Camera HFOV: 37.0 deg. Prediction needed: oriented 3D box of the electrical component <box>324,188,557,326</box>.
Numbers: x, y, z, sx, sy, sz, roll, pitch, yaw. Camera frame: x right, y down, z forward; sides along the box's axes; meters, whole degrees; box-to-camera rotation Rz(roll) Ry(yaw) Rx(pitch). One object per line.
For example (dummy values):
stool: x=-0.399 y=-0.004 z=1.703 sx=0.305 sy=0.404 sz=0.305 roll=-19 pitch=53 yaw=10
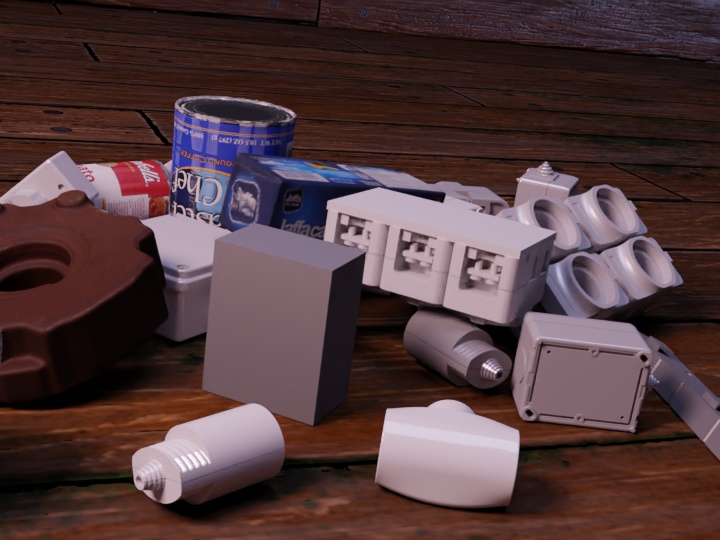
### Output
electrical component: x=0.057 y=-0.010 z=0.798 sx=0.150 sy=0.061 sz=0.089 roll=16 pitch=17 yaw=23

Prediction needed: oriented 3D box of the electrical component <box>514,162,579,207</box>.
electrical component: x=0.189 y=-0.060 z=1.086 sx=0.061 sy=0.096 sz=0.062 roll=14 pitch=20 yaw=17

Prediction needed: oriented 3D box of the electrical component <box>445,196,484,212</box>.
electrical component: x=0.061 y=-0.032 z=1.004 sx=0.061 sy=0.061 sz=0.096 roll=21 pitch=23 yaw=35

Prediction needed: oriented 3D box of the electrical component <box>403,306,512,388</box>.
electrical component: x=0.073 y=0.059 z=0.768 sx=0.043 sy=0.043 sz=0.081 roll=-6 pitch=23 yaw=-36

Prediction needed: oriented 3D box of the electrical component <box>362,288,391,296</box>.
electrical component: x=0.000 y=0.000 z=0.920 sx=0.065 sy=0.044 sz=0.044 roll=11 pitch=18 yaw=-5

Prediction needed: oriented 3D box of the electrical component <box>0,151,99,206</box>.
electrical component: x=-0.267 y=-0.048 z=0.873 sx=0.083 sy=0.047 sz=0.075 roll=-35 pitch=12 yaw=14

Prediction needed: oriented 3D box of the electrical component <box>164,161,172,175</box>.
electrical component: x=-0.165 y=-0.068 z=1.028 sx=0.047 sy=0.065 sz=0.077 roll=-6 pitch=-6 yaw=-36

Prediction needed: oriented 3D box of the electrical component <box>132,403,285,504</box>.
electrical component: x=-0.085 y=0.102 z=0.578 sx=0.043 sy=0.043 sz=0.081 roll=24 pitch=24 yaw=39

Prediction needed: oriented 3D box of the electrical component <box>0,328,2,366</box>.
electrical component: x=-0.221 y=0.067 z=0.548 sx=0.064 sy=0.099 sz=0.099 roll=12 pitch=18 yaw=-8

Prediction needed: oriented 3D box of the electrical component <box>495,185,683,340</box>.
electrical component: x=0.184 y=-0.006 z=0.897 sx=0.186 sy=0.060 sz=0.105 roll=-13 pitch=66 yaw=-47

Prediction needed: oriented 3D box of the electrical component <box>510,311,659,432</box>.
electrical component: x=0.157 y=0.069 z=0.745 sx=0.096 sy=0.061 sz=0.061 roll=7 pitch=18 yaw=-3

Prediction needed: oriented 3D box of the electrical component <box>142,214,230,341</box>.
electrical component: x=-0.141 y=0.003 z=0.828 sx=0.109 sy=0.056 sz=0.109 roll=19 pitch=21 yaw=29

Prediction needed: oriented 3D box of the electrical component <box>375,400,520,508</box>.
electrical component: x=0.052 y=0.102 z=0.634 sx=0.077 sy=0.043 sz=0.079 roll=9 pitch=18 yaw=4

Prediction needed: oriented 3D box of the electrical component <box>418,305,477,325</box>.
electrical component: x=0.085 y=0.024 z=0.876 sx=0.079 sy=0.043 sz=0.077 roll=5 pitch=19 yaw=-9

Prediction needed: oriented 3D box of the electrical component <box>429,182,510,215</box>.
electrical component: x=0.098 y=-0.057 z=1.105 sx=0.095 sy=0.053 sz=0.059 roll=2 pitch=19 yaw=-18
